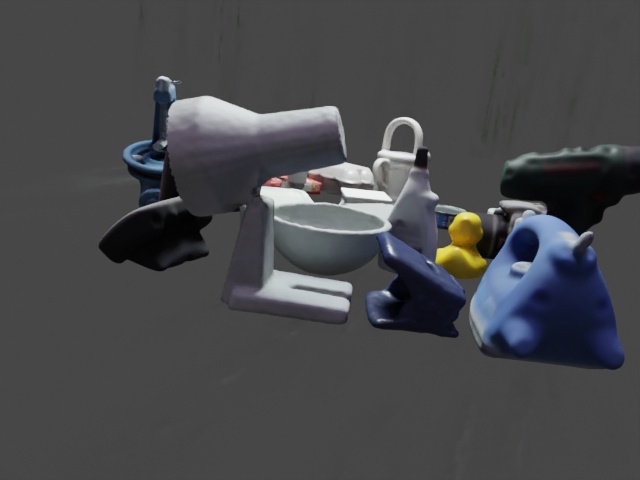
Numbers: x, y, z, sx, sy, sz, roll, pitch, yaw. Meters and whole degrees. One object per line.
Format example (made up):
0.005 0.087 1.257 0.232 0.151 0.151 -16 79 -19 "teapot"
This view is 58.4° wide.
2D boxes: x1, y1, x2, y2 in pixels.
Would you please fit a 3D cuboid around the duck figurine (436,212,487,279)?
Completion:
0.202 0.004 0.812 0.077 0.086 0.105 13 16 21 "duck figurine"

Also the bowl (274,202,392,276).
0.007 0.003 0.749 0.167 0.075 0.167 7 15 -1 "bowl"

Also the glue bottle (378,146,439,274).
0.125 -0.038 0.764 0.077 0.173 0.037 15 17 29 "glue bottle"

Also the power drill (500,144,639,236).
0.345 -0.024 0.744 0.229 0.208 0.076 10 15 13 "power drill"

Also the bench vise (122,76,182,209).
-0.272 -0.163 0.962 0.122 0.220 0.206 -1 16 -26 "bench vise"

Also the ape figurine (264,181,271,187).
-0.133 -0.136 1.179 0.078 0.092 0.076 -1 16 -27 "ape figurine"

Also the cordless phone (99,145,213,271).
-0.192 -0.065 0.697 0.094 0.185 0.148 11 15 15 "cordless phone"

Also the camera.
0.283 -0.016 0.899 0.136 0.101 0.143 8 15 5 "camera"

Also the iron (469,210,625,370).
0.222 0.034 0.597 0.118 0.141 0.258 7 15 1 "iron"

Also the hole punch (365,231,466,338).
0.103 0.043 0.607 0.101 0.091 0.108 6 15 -2 "hole punch"

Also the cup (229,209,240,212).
-0.144 -0.100 1.031 0.118 0.095 0.091 0 16 -25 "cup"

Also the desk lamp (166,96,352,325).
-0.056 -0.038 0.598 0.203 0.213 0.118 8 15 3 "desk lamp"

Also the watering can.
0.174 -0.167 1.238 0.100 0.194 0.173 12 15 19 "watering can"

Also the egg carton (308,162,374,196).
0.051 -0.142 1.335 0.149 0.069 0.107 19 19 40 "egg carton"
